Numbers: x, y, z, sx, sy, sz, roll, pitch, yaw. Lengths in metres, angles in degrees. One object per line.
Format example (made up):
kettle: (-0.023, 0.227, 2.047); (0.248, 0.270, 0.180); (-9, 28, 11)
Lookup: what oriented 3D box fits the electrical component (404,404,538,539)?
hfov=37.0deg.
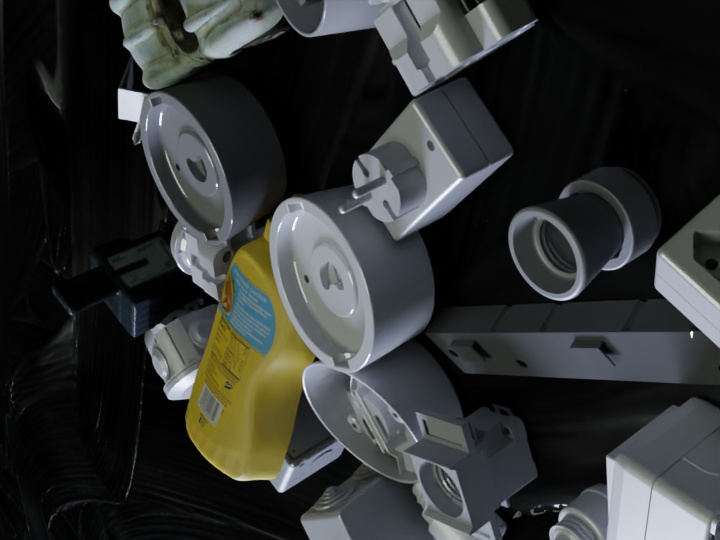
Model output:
electrical component: (0.067, 0.115, 0.632); (0.042, 0.064, 0.081); (9, 122, 53)

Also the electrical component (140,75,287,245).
electrical component: (-0.093, -0.078, 0.721); (0.108, 0.060, 0.108); (37, 142, 36)

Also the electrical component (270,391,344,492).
electrical component: (-0.061, 0.113, 0.828); (0.096, 0.062, 0.061); (50, 148, 19)

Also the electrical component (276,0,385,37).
electrical component: (-0.012, -0.168, 0.545); (0.099, 0.064, 0.099); (54, 155, 40)

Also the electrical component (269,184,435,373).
electrical component: (0.000, 0.000, 0.639); (0.108, 0.060, 0.108); (37, 138, 43)

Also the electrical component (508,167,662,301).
electrical component: (0.101, -0.018, 0.480); (0.045, 0.055, 0.045); (37, 142, 36)

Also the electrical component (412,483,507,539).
electrical component: (0.060, 0.157, 0.701); (0.078, 0.040, 0.040); (45, 146, 26)

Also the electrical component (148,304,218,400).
electrical component: (-0.131, 0.068, 0.882); (0.051, 0.080, 0.080); (59, 150, 15)

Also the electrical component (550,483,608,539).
electrical component: (0.119, 0.142, 0.576); (0.035, 0.061, 0.035); (37, 142, 36)

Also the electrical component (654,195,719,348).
electrical component: (0.153, 0.000, 0.413); (0.047, 0.066, 0.076); (47, 176, 24)

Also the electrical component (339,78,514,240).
electrical component: (0.022, -0.049, 0.554); (0.047, 0.076, 0.083); (58, 150, 7)

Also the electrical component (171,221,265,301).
electrical component: (-0.102, -0.015, 0.792); (0.057, 0.058, 0.078); (31, 138, 37)

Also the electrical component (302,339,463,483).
electrical component: (0.016, 0.089, 0.688); (0.099, 0.064, 0.099); (37, 142, 36)

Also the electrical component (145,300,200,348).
electrical component: (-0.166, 0.048, 0.954); (0.045, 0.045, 0.055); (51, 148, 19)

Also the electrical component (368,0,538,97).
electrical component: (0.038, -0.120, 0.490); (0.057, 0.058, 0.078); (60, 150, -4)

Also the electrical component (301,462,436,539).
electrical component: (0.017, 0.181, 0.731); (0.048, 0.100, 0.099); (-19, 98, 47)

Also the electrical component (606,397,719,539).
electrical component: (0.153, 0.117, 0.504); (0.061, 0.062, 0.096); (33, 139, 40)
